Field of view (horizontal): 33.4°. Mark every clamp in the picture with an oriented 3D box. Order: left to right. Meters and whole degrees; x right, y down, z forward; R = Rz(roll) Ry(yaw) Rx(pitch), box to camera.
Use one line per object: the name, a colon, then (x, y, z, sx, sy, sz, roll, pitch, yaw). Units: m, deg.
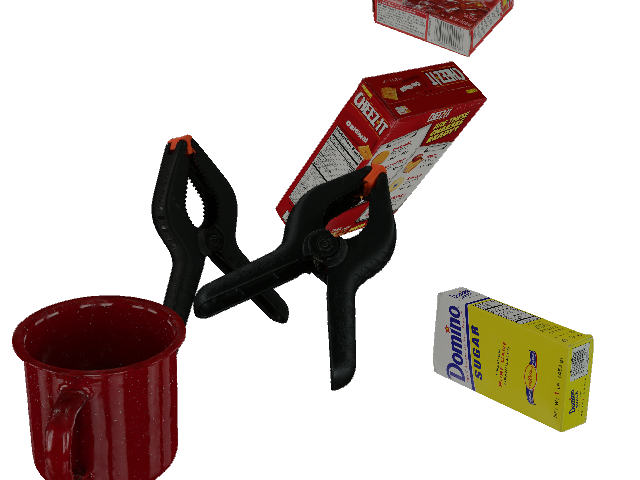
clamp: (-0.103, 0.005, 1.015, 0.036, 0.210, 0.164, -7, 0, 44)
clamp: (-0.009, 0.012, 0.746, 0.120, 0.171, 0.039, 22, -31, 5)

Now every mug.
mug: (-0.122, 0.091, 0.583, 0.093, 0.081, 0.117, 4, 22, 5)

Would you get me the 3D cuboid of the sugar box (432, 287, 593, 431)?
sugar box: (0.190, 0.116, 1.078, 0.048, 0.093, 0.177, -12, 21, -40)

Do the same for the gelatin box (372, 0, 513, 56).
gelatin box: (0.096, -0.187, 0.833, 0.089, 0.030, 0.073, 26, 54, 24)

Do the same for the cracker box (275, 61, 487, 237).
cracker box: (0.064, -0.097, 1.199, 0.163, 0.072, 0.214, -20, -26, -45)
